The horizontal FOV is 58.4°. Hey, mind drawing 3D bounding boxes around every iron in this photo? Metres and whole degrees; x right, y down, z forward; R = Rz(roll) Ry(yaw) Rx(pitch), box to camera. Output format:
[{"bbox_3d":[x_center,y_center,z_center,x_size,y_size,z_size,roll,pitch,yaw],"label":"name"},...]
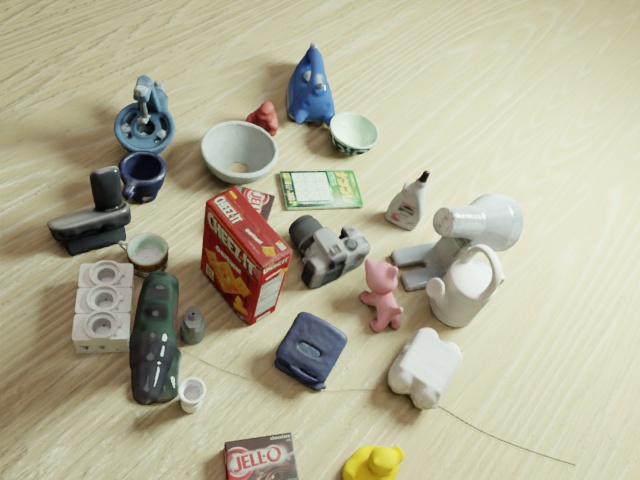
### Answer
[{"bbox_3d":[-0.018,-0.405,1.415,0.119,0.141,0.258,2,55,-13],"label":"iron"}]

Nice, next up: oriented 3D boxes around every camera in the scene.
[{"bbox_3d":[0.011,0.004,1.161,0.143,0.101,0.136,-25,65,-28],"label":"camera"}]

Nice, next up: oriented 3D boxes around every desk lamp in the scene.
[{"bbox_3d":[0.279,0.000,1.163,0.204,0.213,0.117,-11,59,-21],"label":"desk lamp"}]

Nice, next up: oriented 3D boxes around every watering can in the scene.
[{"bbox_3d":[0.288,0.088,1.116,0.173,0.194,0.100,-32,68,-30],"label":"watering can"}]

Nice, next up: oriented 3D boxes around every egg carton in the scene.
[{"bbox_3d":[0.195,0.236,1.065,0.107,0.069,0.150,32,54,9],"label":"egg carton"}]

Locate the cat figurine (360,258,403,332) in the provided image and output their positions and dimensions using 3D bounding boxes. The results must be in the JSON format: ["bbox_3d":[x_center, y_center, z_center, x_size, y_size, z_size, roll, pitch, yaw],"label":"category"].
[{"bbox_3d":[0.126,0.099,1.114,0.067,0.118,0.127,-11,59,-21],"label":"cat figurine"}]

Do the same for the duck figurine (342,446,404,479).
[{"bbox_3d":[0.091,0.369,0.935,0.105,0.086,0.077,-15,61,-23],"label":"duck figurine"}]

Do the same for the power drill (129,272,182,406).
[{"bbox_3d":[-0.258,0.177,0.903,0.076,0.208,0.229,3,55,-12],"label":"power drill"}]

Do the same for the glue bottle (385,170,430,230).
[{"bbox_3d":[0.199,-0.091,1.231,0.078,0.173,0.037,21,53,1],"label":"glue bottle"}]

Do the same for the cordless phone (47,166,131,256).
[{"bbox_3d":[-0.425,-0.066,1.046,0.148,0.185,0.094,-23,64,-27],"label":"cordless phone"}]

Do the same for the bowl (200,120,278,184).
[{"bbox_3d":[-0.179,-0.179,1.257,0.167,0.075,0.167,7,54,-10],"label":"bowl"}]

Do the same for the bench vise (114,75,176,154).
[{"bbox_3d":[-0.366,-0.272,1.184,0.122,0.219,0.207,-6,57,-18],"label":"bench vise"}]

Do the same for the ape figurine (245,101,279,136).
[{"bbox_3d":[-0.129,-0.283,1.332,0.077,0.092,0.076,32,54,9],"label":"ape figurine"}]

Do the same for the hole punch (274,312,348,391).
[{"bbox_3d":[-0.016,0.199,1.024,0.108,0.091,0.101,28,54,6],"label":"hole punch"}]

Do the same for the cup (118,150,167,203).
[{"bbox_3d":[-0.359,-0.108,1.148,0.091,0.095,0.118,19,53,0],"label":"cup"}]
